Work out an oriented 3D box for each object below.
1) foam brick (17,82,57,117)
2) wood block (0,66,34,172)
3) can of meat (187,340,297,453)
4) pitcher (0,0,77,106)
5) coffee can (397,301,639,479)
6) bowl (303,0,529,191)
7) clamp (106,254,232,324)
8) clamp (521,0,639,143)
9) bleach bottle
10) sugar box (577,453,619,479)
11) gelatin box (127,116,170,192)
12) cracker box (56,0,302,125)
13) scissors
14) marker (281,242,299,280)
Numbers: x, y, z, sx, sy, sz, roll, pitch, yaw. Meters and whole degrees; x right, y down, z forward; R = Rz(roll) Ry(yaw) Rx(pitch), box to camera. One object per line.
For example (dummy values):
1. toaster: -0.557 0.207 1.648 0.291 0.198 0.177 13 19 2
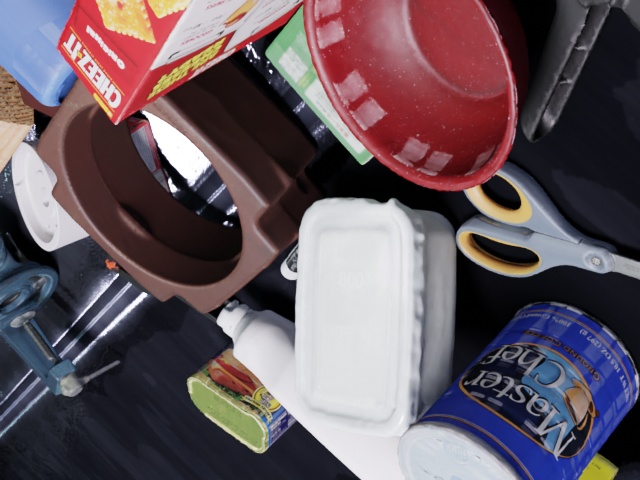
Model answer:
1. foam brick: -0.224 -0.140 0.940 0.078 0.051 0.053 25 139 32
2. wood block: -0.349 -0.118 1.039 0.206 0.090 0.091 -31 59 55
3. can of meat: -0.060 0.137 0.988 0.102 0.083 0.057 30 141 27
4. pitcher: -0.262 -0.219 0.844 0.243 0.145 0.149 47 169 -1
5. coffee can: 0.133 0.121 0.709 0.103 0.140 0.103 29 141 27
6. bowl: 0.064 -0.110 0.609 0.162 0.055 0.162 37 145 30
7. clamp: -0.156 0.016 1.022 0.172 0.039 0.120 13 129 41
8. clamp: 0.157 -0.128 0.535 0.165 0.036 0.210 23 136 46
9. bleach bottle: 0.009 0.133 0.898 0.251 0.102 0.068 36 102 21
10. sugar box: 0.159 0.203 0.832 0.093 0.048 0.176 35 145 21
11. gelatin box: -0.178 -0.073 0.972 0.073 0.030 0.089 16 133 38
12. cracker box: -0.049 -0.175 0.616 0.072 0.164 0.214 52 145 1
13. scissors: 0.164 -0.007 0.665 0.202 0.016 0.096 5 126 46
14. marker: -0.006 0.001 0.857 0.020 0.020 0.121 46 149 5
